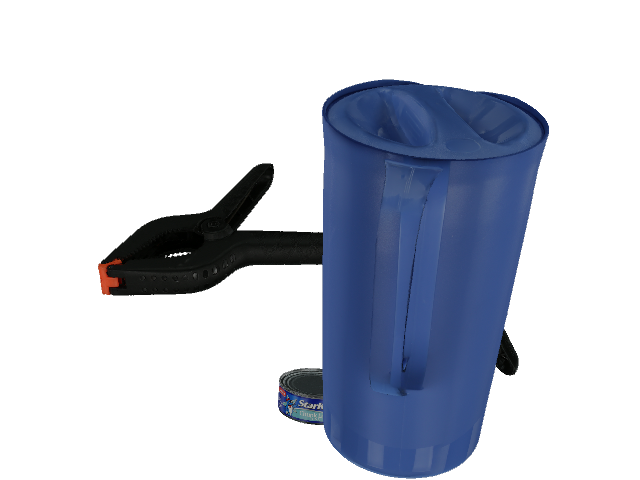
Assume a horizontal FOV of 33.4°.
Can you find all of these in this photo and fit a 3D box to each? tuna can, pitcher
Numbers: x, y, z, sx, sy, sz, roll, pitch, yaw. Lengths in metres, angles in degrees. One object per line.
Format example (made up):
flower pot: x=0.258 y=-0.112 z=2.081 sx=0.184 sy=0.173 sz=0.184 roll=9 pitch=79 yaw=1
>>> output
tuna can: x=-0.003 y=0.169 z=1.155 sx=0.086 sy=0.034 sz=0.086 roll=4 pitch=13 yaw=-1
pitcher: x=0.058 y=0.032 z=0.671 sx=0.149 sy=0.243 sz=0.145 roll=-13 pitch=31 yaw=-29

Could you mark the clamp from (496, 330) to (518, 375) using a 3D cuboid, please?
clamp: x=0.123 y=0.055 z=0.968 sx=0.120 sy=0.171 sz=0.039 roll=-16 pitch=6 yaw=-40

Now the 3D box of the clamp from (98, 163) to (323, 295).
clamp: x=-0.088 y=-0.005 z=0.892 sx=0.209 sy=0.036 sz=0.165 roll=-16 pitch=35 yaw=-21
